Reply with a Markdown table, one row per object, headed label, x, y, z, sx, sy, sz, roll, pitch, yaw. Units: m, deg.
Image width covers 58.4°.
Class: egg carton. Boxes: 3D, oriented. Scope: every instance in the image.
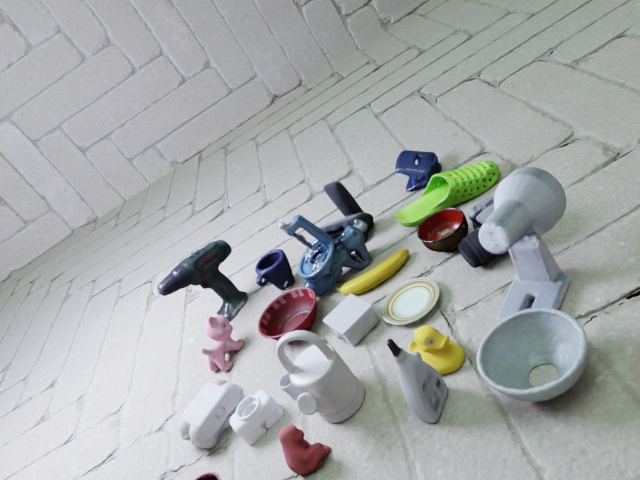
| label | x | y | z | sx | sy | sz | roll | pitch | yaw |
| --- | --- | --- | --- | --- | --- | --- | --- | --- | --- |
| egg carton | -0.231 | 0.370 | 1.226 | 0.107 | 0.069 | 0.150 | -1 | 43 | 47 |

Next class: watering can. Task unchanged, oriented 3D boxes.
| label | x | y | z | sx | sy | sz | roll | pitch | yaw |
| --- | --- | --- | --- | --- | --- | --- | --- | --- | --- |
| watering can | -0.004 | 0.242 | 1.042 | 0.101 | 0.194 | 0.172 | -34 | 28 | 2 |

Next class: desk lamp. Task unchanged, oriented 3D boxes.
| label | x | y | z | sx | sy | sz | roll | pitch | yaw |
| --- | --- | --- | --- | --- | --- | --- | --- | --- | --- |
| desk lamp | 0.355 | 0.009 | 0.991 | 0.117 | 0.214 | 0.203 | -3 | 41 | 45 |

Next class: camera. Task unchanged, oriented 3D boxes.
| label | x | y | z | sx | sy | sz | roll | pitch | yaw |
| --- | --- | --- | --- | --- | --- | --- | --- | --- | --- |
| camera | 0.341 | -0.018 | 1.171 | 0.137 | 0.101 | 0.143 | -35 | 28 | -1 |

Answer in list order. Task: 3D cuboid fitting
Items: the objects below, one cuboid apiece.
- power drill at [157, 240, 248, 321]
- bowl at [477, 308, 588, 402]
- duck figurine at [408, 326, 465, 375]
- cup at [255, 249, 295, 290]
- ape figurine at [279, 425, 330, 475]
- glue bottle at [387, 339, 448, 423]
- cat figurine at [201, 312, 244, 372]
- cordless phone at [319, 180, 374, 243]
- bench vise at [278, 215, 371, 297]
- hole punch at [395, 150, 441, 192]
| label | x | y | z | sx | sy | sz | roll | pitch | yaw |
| --- | --- | --- | --- | --- | --- | --- | --- | --- | --- |
| power drill | -0.299 | 0.121 | 1.541 | 0.075 | 0.209 | 0.230 | -1 | 43 | 47 |
| bowl | 0.334 | 0.188 | 0.883 | 0.167 | 0.075 | 0.167 | -26 | 29 | 16 |
| duck figurine | 0.196 | 0.188 | 1.023 | 0.104 | 0.086 | 0.078 | -3 | 41 | 45 |
| cup | -0.115 | 0.095 | 1.502 | 0.091 | 0.095 | 0.118 | -9 | 37 | 40 |
| ape figurine | -0.038 | 0.360 | 1.004 | 0.076 | 0.092 | 0.077 | -41 | 28 | -12 |
| glue bottle | 0.152 | 0.218 | 0.930 | 0.037 | 0.173 | 0.078 | -7 | 38 | 42 |
| cat figurine | -0.250 | 0.240 | 1.399 | 0.067 | 0.118 | 0.128 | -15 | 34 | 34 |
| cordless phone | 0.042 | -0.072 | 1.494 | 0.147 | 0.185 | 0.094 | -20 | 31 | 27 |
| bench vise | 0.006 | 0.003 | 1.378 | 0.208 | 0.220 | 0.121 | -46 | 30 | -20 |
| hole punch | 0.267 | -0.200 | 1.550 | 0.100 | 0.091 | 0.109 | -16 | 33 | 32 |
